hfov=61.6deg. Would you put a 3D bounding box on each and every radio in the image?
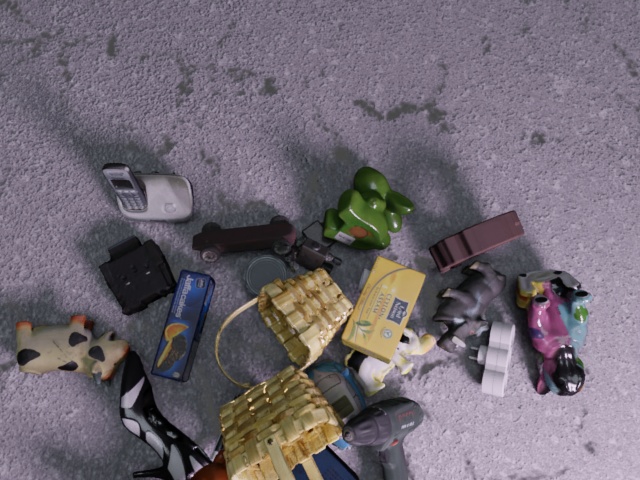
[{"bbox_3d":[-0.050,0.399,0.955,0.230,0.073,0.131,42,79,9],"label":"radio"}]

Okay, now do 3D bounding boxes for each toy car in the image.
[{"bbox_3d":[-0.146,0.001,1.049,0.202,0.053,0.089,-8,43,-4],"label":"toy car"},{"bbox_3d":[0.027,0.298,0.968,0.109,0.103,0.162,-30,77,-9],"label":"toy car"}]

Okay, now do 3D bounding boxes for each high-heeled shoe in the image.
[{"bbox_3d":[-0.272,0.315,0.961,0.145,0.086,0.248,-7,82,-7],"label":"high-heeled shoe"}]

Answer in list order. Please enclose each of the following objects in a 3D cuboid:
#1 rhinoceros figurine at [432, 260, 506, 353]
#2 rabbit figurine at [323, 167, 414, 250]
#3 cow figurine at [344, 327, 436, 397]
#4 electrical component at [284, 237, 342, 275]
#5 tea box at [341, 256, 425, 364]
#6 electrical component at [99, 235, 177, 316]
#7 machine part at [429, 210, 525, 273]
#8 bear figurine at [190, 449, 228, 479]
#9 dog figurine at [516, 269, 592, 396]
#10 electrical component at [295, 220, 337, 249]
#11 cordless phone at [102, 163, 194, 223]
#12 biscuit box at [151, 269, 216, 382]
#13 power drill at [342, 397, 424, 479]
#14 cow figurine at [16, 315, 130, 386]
[{"bbox_3d":[0.283,0.129,1.039,0.112,0.073,0.190,40,77,5],"label":"rhinoceros figurine"},{"bbox_3d":[0.104,-0.074,1.059,0.159,0.121,0.170,21,55,-5],"label":"rabbit figurine"},{"bbox_3d":[0.132,0.211,1.015,0.167,0.068,0.098,-34,74,-11],"label":"cow figurine"},{"bbox_3d":[-0.017,0.042,1.051,0.102,0.078,0.045,31,53,-1],"label":"electrical component"},{"bbox_3d":[0.115,0.127,0.976,0.098,0.068,0.169,21,71,12],"label":"tea box"},{"bbox_3d":[-0.350,0.062,1.032,0.115,0.058,0.134,-30,80,-12],"label":"electrical component"},{"bbox_3d":[0.298,0.004,1.024,0.179,0.179,0.056,-22,81,-8],"label":"machine part"},{"bbox_3d":[-0.222,0.423,0.853,0.196,0.131,0.120,-37,54,14],"label":"bear figurine"},{"bbox_3d":[0.444,0.185,1.020,0.109,0.192,0.219,-8,108,5],"label":"dog figurine"},{"bbox_3d":[-0.002,-0.003,1.083,0.094,0.021,0.063,-34,80,-11],"label":"electrical component"},{"bbox_3d":[-0.319,-0.102,1.010,0.147,0.184,0.088,2,71,-2],"label":"cordless phone"},{"bbox_3d":[-0.255,0.160,1.010,0.063,0.059,0.202,13,75,1],"label":"biscuit box"},{"bbox_3d":[0.108,0.377,0.914,0.086,0.232,0.207,-10,88,34],"label":"power drill"},{"bbox_3d":[-0.448,0.205,0.978,0.195,0.085,0.127,-4,70,-6],"label":"cow figurine"}]
